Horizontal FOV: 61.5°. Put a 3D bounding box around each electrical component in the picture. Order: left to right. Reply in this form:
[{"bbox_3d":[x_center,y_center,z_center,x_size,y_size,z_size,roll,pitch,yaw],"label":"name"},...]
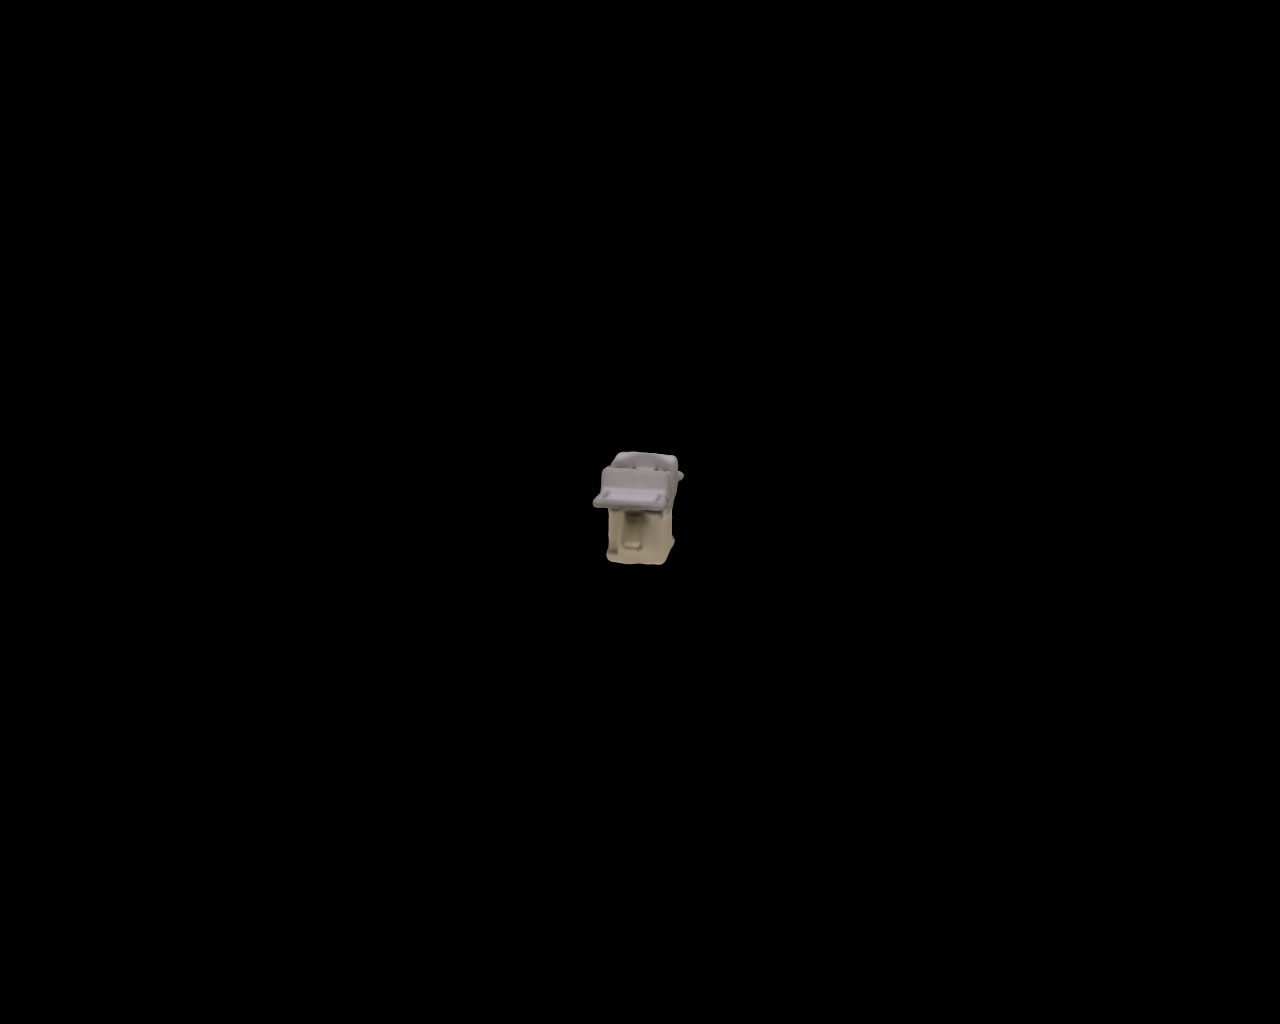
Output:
[{"bbox_3d":[0.001,-0.003,0.650,0.042,0.063,0.081,3,16,11],"label":"electrical component"}]
